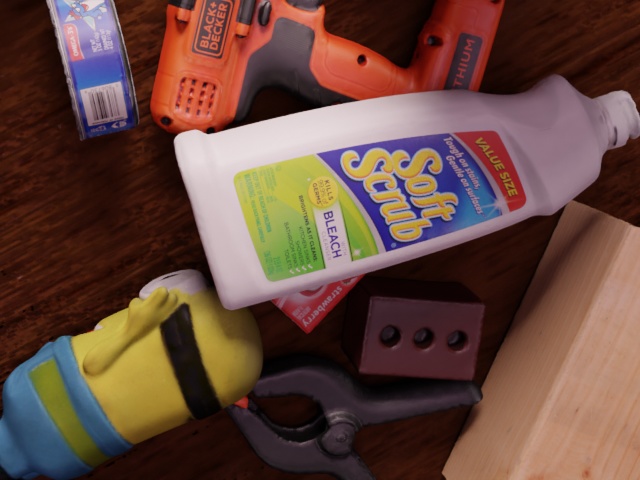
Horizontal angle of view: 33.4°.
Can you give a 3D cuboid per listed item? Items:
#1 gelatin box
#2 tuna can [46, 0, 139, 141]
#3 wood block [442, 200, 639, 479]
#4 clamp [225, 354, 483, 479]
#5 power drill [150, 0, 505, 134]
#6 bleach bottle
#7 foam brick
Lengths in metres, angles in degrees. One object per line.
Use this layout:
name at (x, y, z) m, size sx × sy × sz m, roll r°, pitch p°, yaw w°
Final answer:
gelatin box at (-0.004, 0.001, 0.659) m, size 0.089 × 0.030 × 0.073 m, roll -45°, pitch 108°, yaw 1°
tuna can at (-0.124, -0.099, 0.580) m, size 0.033 × 0.086 × 0.086 m, roll -14°, pitch 105°, yaw -11°
wood block at (0.172, 0.090, 0.689) m, size 0.090 × 0.091 × 0.206 m, roll 21°, pitch 97°, yaw -17°
clamp at (0.012, 0.131, 0.690) m, size 0.171 × 0.039 × 0.120 m, roll 13°, pitch 94°, yaw -11°
power drill at (0.007, -0.135, 0.618) m, size 0.187 × 0.057 × 0.184 m, roll 12°, pitch 103°, yaw -12°
bleach bottle at (0.053, -0.043, 0.591) m, size 0.250 × 0.068 × 0.102 m, roll -17°, pitch 110°, yaw -4°
foam brick at (0.058, 0.055, 0.675) m, size 0.078 × 0.051 × 0.053 m, roll 4°, pitch 102°, yaw -14°
